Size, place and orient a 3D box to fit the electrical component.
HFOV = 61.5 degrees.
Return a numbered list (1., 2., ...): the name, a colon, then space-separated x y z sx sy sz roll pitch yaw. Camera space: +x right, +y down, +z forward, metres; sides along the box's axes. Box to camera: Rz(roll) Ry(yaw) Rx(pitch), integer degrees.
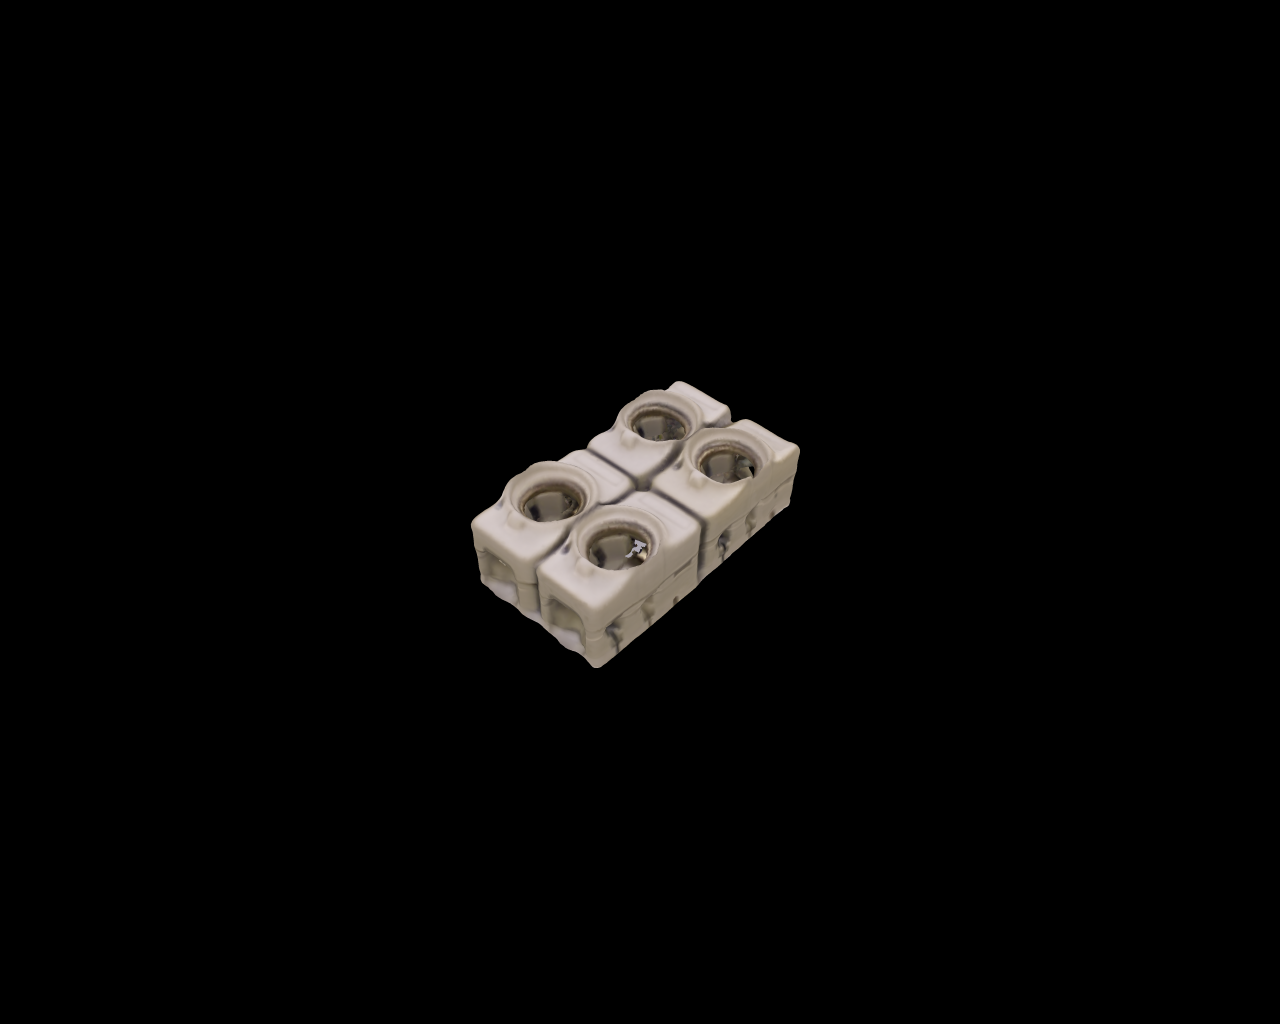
1. electrical component: 0.001 -0.003 0.650 0.105 0.060 0.186 33 54 29
